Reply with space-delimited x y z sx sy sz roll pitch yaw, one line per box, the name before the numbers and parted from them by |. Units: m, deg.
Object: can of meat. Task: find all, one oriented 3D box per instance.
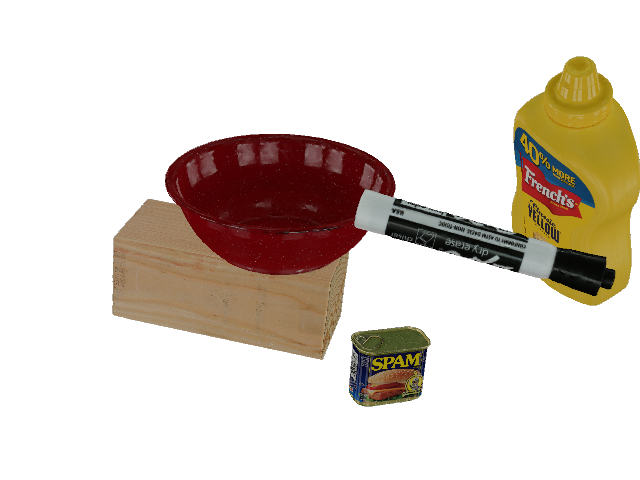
can of meat | 0.089 0.166 1.403 0.102 0.084 0.057 -4 25 -19

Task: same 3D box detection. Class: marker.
marker | 0.076 0.001 0.494 0.121 0.020 0.020 16 2 8

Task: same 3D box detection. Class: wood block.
wood block | -0.084 0.035 1.016 0.206 0.090 0.090 11 28 9

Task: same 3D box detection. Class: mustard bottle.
mustard bottle | 0.168 -0.045 0.707 0.058 0.191 0.096 -29 52 -13

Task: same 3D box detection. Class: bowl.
bowl | -0.029 -0.021 0.758 0.162 0.055 0.162 2 28 -1
